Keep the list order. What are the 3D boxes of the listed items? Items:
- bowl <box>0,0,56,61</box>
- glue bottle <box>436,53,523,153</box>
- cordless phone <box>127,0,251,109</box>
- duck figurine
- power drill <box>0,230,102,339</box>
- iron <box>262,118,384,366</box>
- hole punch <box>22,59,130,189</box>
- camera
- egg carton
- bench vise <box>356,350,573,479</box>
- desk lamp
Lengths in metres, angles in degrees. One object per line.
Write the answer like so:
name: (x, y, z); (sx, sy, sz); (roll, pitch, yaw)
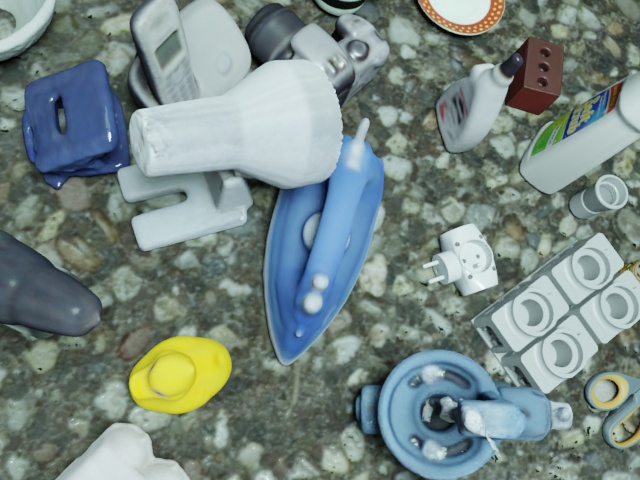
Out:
bowl: (-0.368, -0.257, 0.621); (0.167, 0.074, 0.167); (3, 76, -11)
glue bottle: (0.185, -0.166, 0.660); (0.037, 0.173, 0.078); (-13, 79, -14)
cordless phone: (-0.136, -0.205, 0.598); (0.094, 0.185, 0.148); (33, 72, -2)
duck figurine: (-0.139, 0.132, 0.566); (0.105, 0.086, 0.077); (-15, 80, -15)
power drill: (-0.282, 0.032, 0.497); (0.230, 0.208, 0.076); (24, 73, -5)
iron: (0.005, 0.002, 0.599); (0.119, 0.141, 0.258); (16, 74, -7)
hole punch: (-0.259, -0.122, 0.602); (0.101, 0.091, 0.108); (-11, 79, -14)
camera: (-0.010, -0.224, 0.673); (0.143, 0.100, 0.137); (-42, 87, -18)
egg carton: (-0.201, 0.253, 0.532); (0.107, 0.069, 0.150); (43, 72, 1)
bench vise: (0.155, 0.156, 0.550); (0.208, 0.219, 0.121); (-14, 79, -14)
desk lamp: (-0.097, -0.078, 0.560); (0.203, 0.213, 0.118); (-18, 80, -15)
